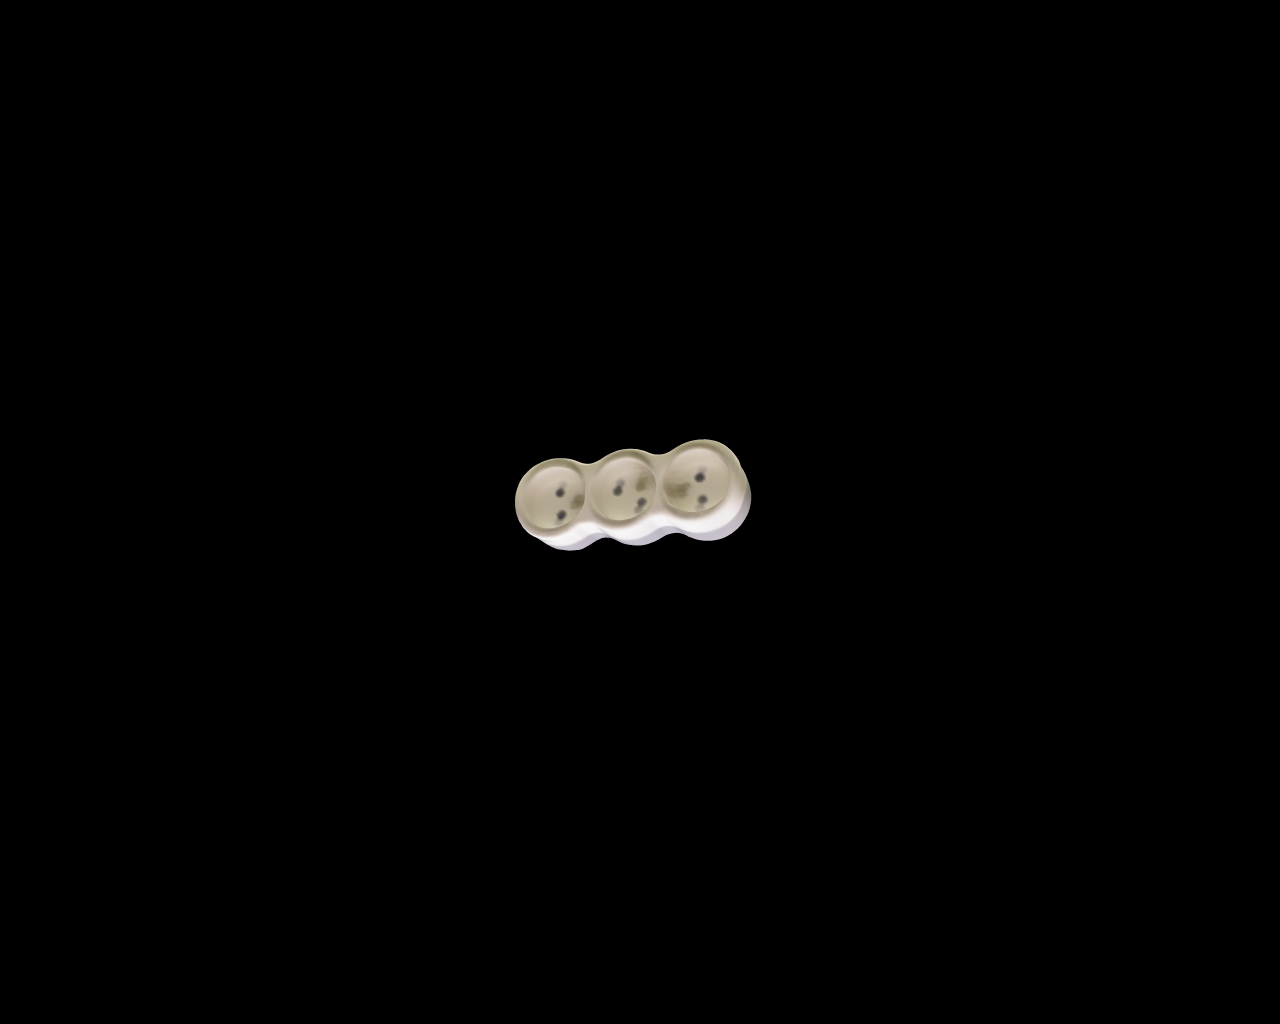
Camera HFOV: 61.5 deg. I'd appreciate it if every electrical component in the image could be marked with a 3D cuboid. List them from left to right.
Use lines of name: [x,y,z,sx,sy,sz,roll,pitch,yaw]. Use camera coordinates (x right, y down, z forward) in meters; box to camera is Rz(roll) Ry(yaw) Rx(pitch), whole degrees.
electrical component: [0.001,-0.003,0.650,0.138,0.052,0.073,-6,-19,16]
